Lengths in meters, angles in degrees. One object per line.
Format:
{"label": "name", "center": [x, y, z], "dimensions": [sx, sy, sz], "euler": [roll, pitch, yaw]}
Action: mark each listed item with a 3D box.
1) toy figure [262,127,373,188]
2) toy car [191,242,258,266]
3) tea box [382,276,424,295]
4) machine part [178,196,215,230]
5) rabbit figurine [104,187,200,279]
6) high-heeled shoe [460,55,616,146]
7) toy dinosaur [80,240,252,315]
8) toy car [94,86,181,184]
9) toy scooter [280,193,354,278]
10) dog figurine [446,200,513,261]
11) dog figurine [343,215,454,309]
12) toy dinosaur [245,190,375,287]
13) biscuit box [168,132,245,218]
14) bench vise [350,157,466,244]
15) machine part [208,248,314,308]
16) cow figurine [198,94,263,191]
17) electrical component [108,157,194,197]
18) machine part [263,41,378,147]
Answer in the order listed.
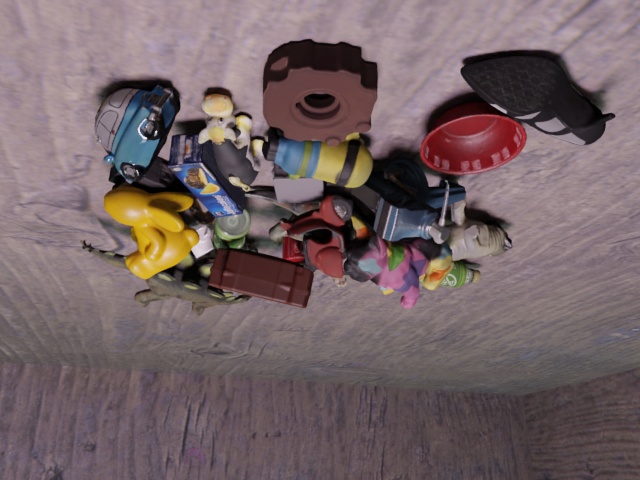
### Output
{"label": "toy figure", "center": [-0.002, -0.134, 0.884], "dimensions": [0.180, 0.089, 0.082], "euler": [6, 162, -18]}
{"label": "toy car", "center": [-0.246, 0.039, 1.299], "dimensions": [0.202, 0.056, 0.073], "euler": [-7, 154, 16]}
{"label": "tea box", "center": [0.209, 0.055, 1.256], "dimensions": [0.170, 0.068, 0.098], "euler": [-24, 152, 7]}
{"label": "machine part", "center": [-0.295, -0.043, 1.100], "dimensions": [0.243, 0.079, 0.079], "euler": [-18, 149, 34]}
{"label": "rabbit figurine", "center": [-0.307, -0.028, 0.964], "dimensions": [0.162, 0.122, 0.173], "euler": [-14, 133, 22]}
{"label": "high-heeled shoe", "center": [0.312, -0.203, 0.792], "dimensions": [0.249, 0.086, 0.145], "euler": [20, -175, -2]}
{"label": "toy dinosaur", "center": [-0.339, 0.087, 1.241], "dimensions": [0.471, 0.105, 0.199], "euler": [18, 150, -39]}
{"label": "toy car", "center": [-0.282, -0.169, 0.805], "dimensions": [0.103, 0.109, 0.161], "euler": [27, 139, -13]}
{"label": "toy scooter", "center": [-0.002, -0.003, 0.996], "dimensions": [0.135, 0.075, 0.183], "euler": [-6, 124, 0]}
{"label": "dog figurine", "center": [0.303, 0.013, 1.148], "dimensions": [0.172, 0.121, 0.190], "euler": [-24, 147, 31]}
{"label": "dog figurine", "center": [0.138, 0.021, 0.980], "dimensions": [0.191, 0.109, 0.219], "euler": [-41, 136, -3]}
{"label": "toy dinosaur", "center": [0.035, -0.029, 1.093], "dimensions": [0.192, 0.131, 0.404], "euler": [-36, 132, 28]}
{"label": "biscuit box", "center": [-0.189, -0.106, 0.927], "dimensions": [0.059, 0.063, 0.202], "euler": [-5, 157, 11]}
{"label": "bench vise", "center": [0.176, -0.073, 0.936], "dimensions": [0.240, 0.128, 0.224], "euler": [-12, -156, -35]}
{"label": "machine part", "center": [-0.116, 0.079, 1.111], "dimensions": [0.201, 0.087, 0.201], "euler": [13, 173, 3]}
{"label": "cow figurine", "center": [-0.144, -0.149, 0.846], "dimensions": [0.068, 0.098, 0.167], "euler": [0, 156, 16]}
{"label": "electrical component", "center": [-0.316, -0.103, 0.994], "dimensions": [0.115, 0.058, 0.134], "euler": [-22, 147, 36]}
{"label": "machine part", "center": [-0.001, -0.205, 0.772], "dimensions": [0.179, 0.056, 0.179], "euler": [1, 154, 0]}
